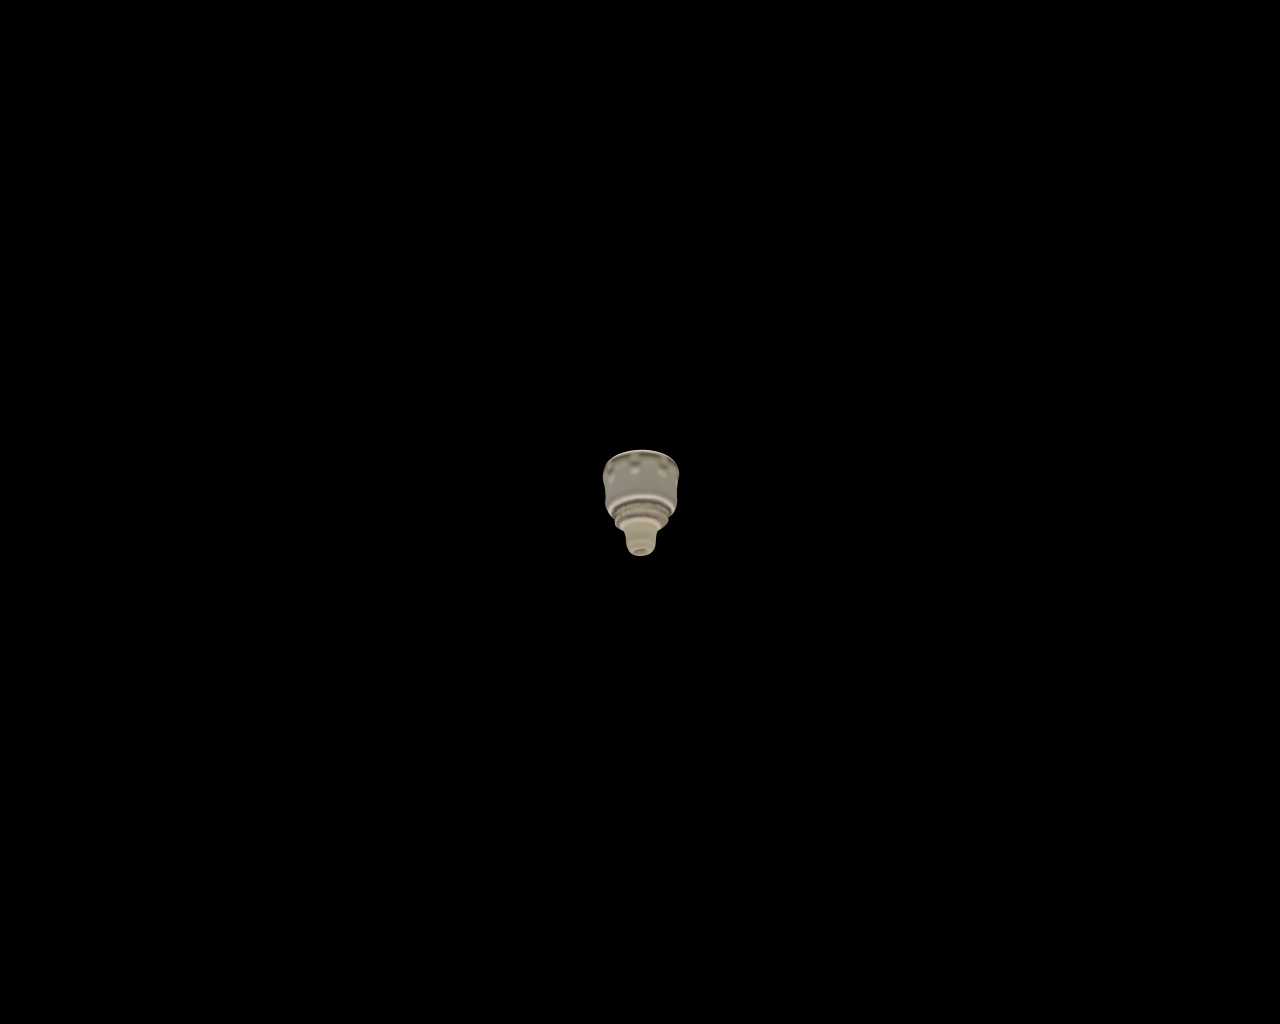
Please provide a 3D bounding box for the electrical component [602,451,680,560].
[{"bbox_3d":[0.001,-0.003,0.650,0.048,0.062,0.048,0,-27,0],"label":"electrical component"}]
